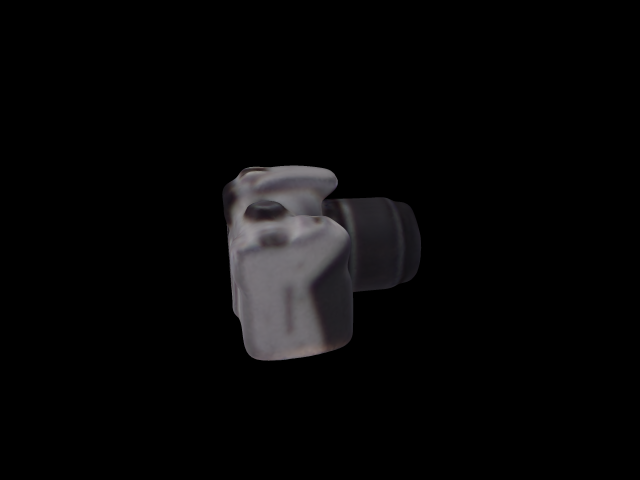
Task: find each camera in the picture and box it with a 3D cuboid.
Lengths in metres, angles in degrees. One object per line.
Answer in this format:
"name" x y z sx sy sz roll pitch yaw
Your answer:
"camera" 0.004 0.001 0.400 0.137 0.101 0.143 -4 19 -11
